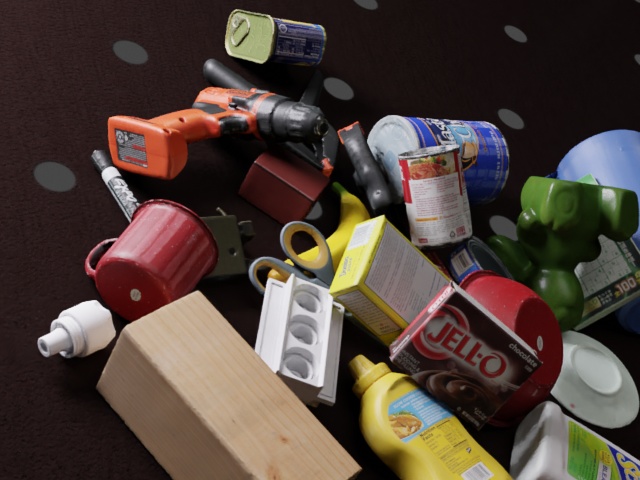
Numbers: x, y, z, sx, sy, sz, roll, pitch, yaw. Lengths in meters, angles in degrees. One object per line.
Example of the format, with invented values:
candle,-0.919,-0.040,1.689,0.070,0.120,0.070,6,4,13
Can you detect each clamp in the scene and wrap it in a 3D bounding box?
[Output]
clamp,0.062,-0.058,1.190,0.039,0.120,0.171,-18,45,1
clamp,-0.044,-0.144,1.251,0.164,0.036,0.210,4,43,-27

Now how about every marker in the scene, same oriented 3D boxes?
marker,-0.196,-0.045,1.066,0.020,0.020,0.121,-13,56,-40

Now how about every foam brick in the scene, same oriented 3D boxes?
foam brick,-0.038,-0.058,1.153,0.078,0.051,0.053,34,38,3

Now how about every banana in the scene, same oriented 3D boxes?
banana,0.011,0.005,1.135,0.070,0.037,0.197,17,36,14

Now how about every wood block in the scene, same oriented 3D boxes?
wood block,-0.078,0.154,0.877,0.206,0.091,0.090,45,41,17

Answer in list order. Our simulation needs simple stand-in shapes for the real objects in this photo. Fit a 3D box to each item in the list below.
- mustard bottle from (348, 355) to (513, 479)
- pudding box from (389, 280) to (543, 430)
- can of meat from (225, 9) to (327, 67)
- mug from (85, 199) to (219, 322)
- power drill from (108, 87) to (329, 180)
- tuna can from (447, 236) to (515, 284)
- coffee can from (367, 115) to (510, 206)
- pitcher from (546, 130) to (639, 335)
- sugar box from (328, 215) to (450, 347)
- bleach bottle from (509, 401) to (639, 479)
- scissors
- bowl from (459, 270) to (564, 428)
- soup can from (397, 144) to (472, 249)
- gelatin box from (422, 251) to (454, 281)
mustard bottle,0.091,0.182,0.979,0.096,0.058,0.192,-18,60,-45
pudding box,0.134,0.107,0.990,0.113,0.090,0.039,38,14,-11
can of meat,-0.054,-0.246,1.311,0.083,0.057,0.102,0,15,-38
mug,-0.162,0.022,0.974,0.117,0.093,0.081,8,40,22
power drill,-0.109,-0.113,1.108,0.185,0.057,0.187,13,25,41
tuna can,0.180,0.038,1.181,0.086,0.034,0.086,40,22,-21
coffee can,0.138,-0.092,1.259,0.140,0.103,0.103,-1,49,-33
pitcher,0.375,-0.006,1.314,0.144,0.149,0.243,24,41,-33
sugar box,0.092,0.066,1.051,0.176,0.048,0.093,45,49,-26
bleach bottle,0.307,0.257,1.034,0.250,0.068,0.102,28,42,-7
scissors,0.026,0.049,1.071,0.201,0.016,0.096,21,74,-17
bowl,0.196,0.105,1.068,0.161,0.055,0.162,16,68,-45
soup can,0.125,-0.047,1.152,0.068,0.069,0.102,-20,104,-43
gelatin box,0.112,0.055,1.147,0.073,0.030,0.089,-4,51,-35
